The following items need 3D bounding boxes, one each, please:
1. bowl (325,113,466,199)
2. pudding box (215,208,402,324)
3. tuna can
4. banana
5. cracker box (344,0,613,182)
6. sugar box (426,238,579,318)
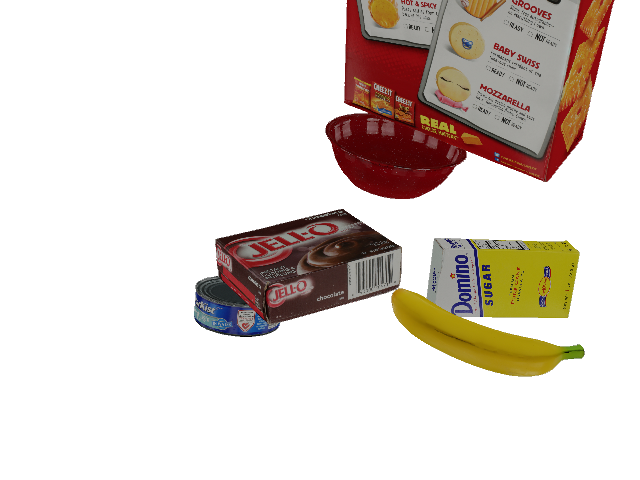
[{"bbox_3d":[0.081,-0.091,1.211,0.162,0.055,0.162,8,27,-4],"label":"bowl"},{"bbox_3d":[-0.010,0.017,0.789,0.113,0.039,0.090,-12,27,-25],"label":"pudding box"},{"bbox_3d":[-0.079,0.063,1.031,0.086,0.034,0.086,6,16,-2],"label":"tuna can"},{"bbox_3d":[0.132,0.085,0.962,0.198,0.037,0.069,19,14,34],"label":"banana"},{"bbox_3d":[0.102,-0.162,0.690,0.164,0.214,0.072,25,48,24],"label":"cracker box"},{"bbox_3d":[0.224,0.047,1.317,0.176,0.093,0.048,0,21,-12],"label":"sugar box"}]
